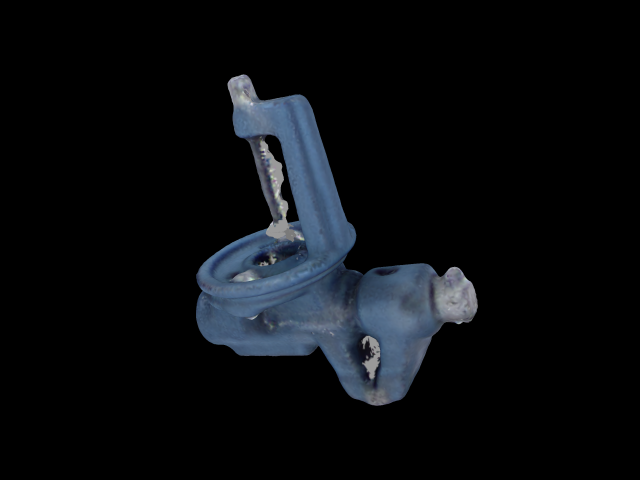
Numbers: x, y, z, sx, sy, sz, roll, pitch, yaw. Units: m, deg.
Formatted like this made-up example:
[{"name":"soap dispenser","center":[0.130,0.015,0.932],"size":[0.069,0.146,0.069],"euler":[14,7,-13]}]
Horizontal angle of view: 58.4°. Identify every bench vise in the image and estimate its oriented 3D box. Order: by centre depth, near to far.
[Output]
[{"name":"bench vise","center":[0.005,-0.004,0.411],"size":[0.207,0.220,0.121],"euler":[2,26,4]}]
